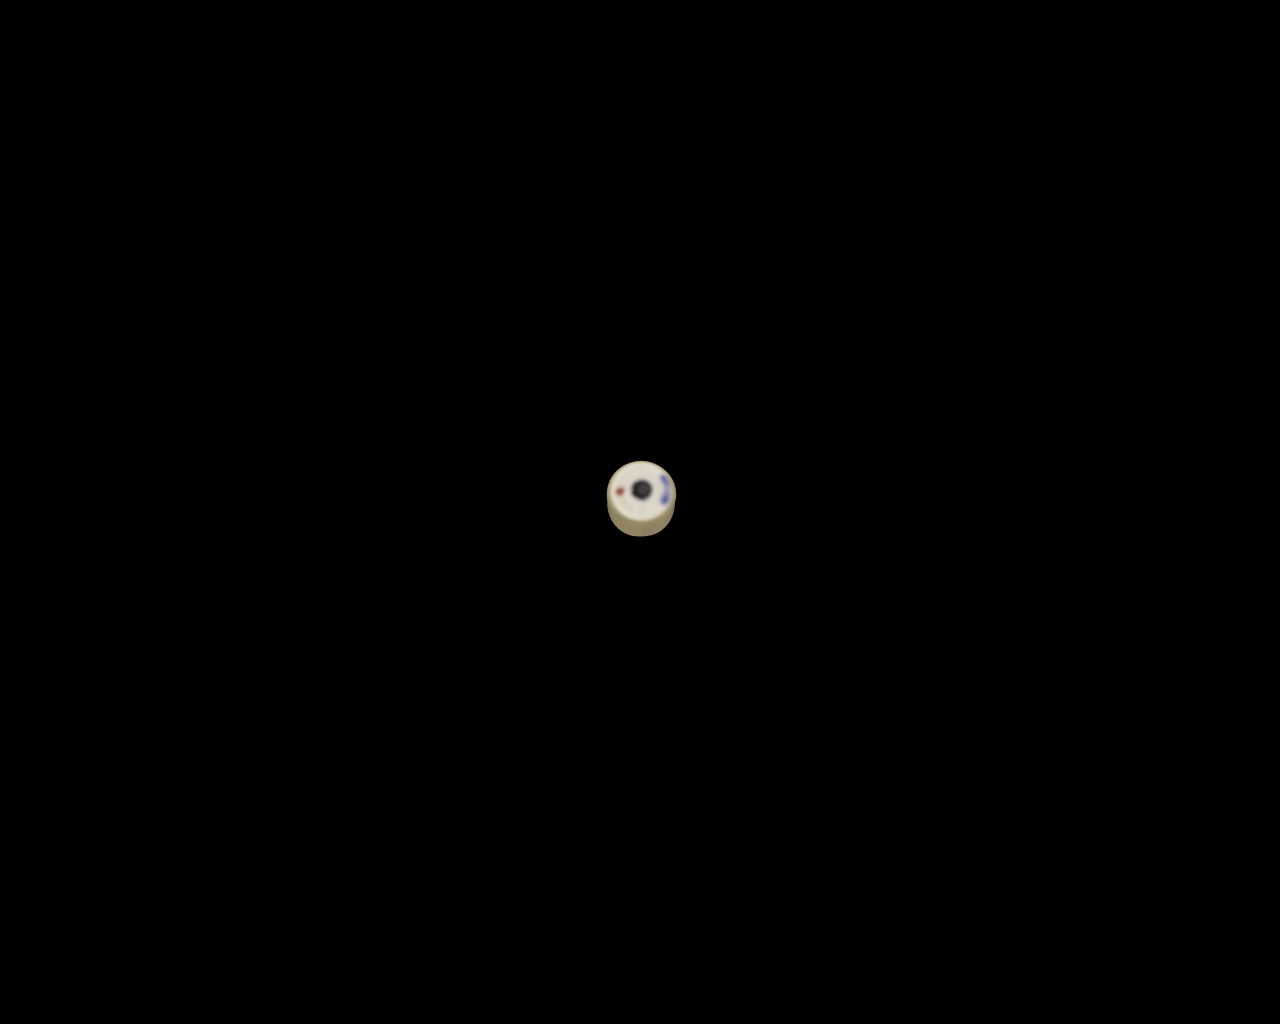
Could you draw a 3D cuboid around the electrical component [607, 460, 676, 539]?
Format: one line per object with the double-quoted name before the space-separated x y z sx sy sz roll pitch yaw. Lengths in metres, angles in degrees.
"electrical component" 0.001 -0.003 0.650 0.040 0.040 0.078 0 -18 0
